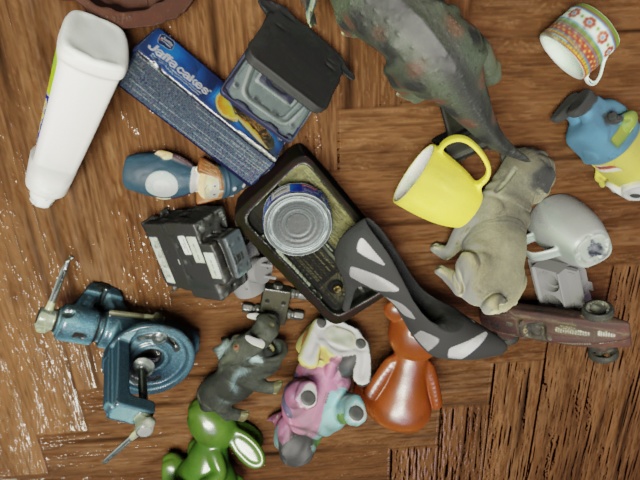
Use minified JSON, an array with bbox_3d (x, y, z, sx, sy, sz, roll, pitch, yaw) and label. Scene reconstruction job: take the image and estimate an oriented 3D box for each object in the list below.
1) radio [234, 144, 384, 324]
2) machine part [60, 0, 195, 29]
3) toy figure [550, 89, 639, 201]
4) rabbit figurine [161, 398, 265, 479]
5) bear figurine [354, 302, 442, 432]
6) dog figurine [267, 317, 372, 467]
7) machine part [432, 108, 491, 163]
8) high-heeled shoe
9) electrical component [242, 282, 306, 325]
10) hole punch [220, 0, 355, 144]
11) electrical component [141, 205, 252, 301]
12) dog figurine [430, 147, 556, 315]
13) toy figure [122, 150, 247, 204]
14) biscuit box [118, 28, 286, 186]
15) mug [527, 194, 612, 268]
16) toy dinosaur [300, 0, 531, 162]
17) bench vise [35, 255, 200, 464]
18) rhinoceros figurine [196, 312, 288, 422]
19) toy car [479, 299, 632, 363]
[{"bbox_3d":[-0.001,-0.002,0.724,0.131,0.073,0.229,-37,111,12],"label":"radio"},{"bbox_3d":[-0.212,-0.318,0.583,0.179,0.056,0.179,-2,115,-4],"label":"machine part"},{"bbox_3d":[0.386,-0.124,0.696,0.180,0.082,0.089,41,107,-16],"label":"toy figure"},{"bbox_3d":[-0.166,0.332,0.841,0.159,0.121,0.170,6,98,-11],"label":"rabbit figurine"},{"bbox_3d":[0.125,0.178,0.806,0.120,0.132,0.195,5,95,-8],"label":"bear figurine"},{"bbox_3d":[-0.012,0.236,0.818,0.108,0.191,0.219,17,145,-11],"label":"dog figurine"},{"bbox_3d":[0.177,-0.167,0.686,0.084,0.039,0.138,-18,115,9],"label":"machine part"},{"bbox_3d":[0.135,0.060,0.671,0.249,0.086,0.145,15,122,-1],"label":"high-heeled shoe"},{"bbox_3d":[-0.067,0.092,0.789,0.094,0.021,0.063,8,112,-6],"label":"electrical component"},{"bbox_3d":[-0.042,-0.192,0.631,0.142,0.116,0.092,33,143,-15],"label":"hole punch"},{"bbox_3d":[-0.154,0.016,0.699,0.134,0.058,0.114,4,122,34],"label":"electrical component"},{"bbox_3d":[0.243,-0.016,0.688,0.121,0.172,0.190,16,119,-22],"label":"dog figurine"},{"bbox_3d":[-0.170,-0.077,0.692,0.154,0.058,0.064,6,151,-8],"label":"toy figure"},{"bbox_3d":[-0.138,-0.156,0.647,0.202,0.059,0.063,38,132,-18],"label":"biscuit box"},{"bbox_3d":[0.332,-0.005,0.729,0.110,0.107,0.080,-22,112,3],"label":"mug"},{"bbox_3d":[0.088,-0.214,0.554,0.405,0.192,0.131,38,114,1],"label":"toy dinosaur"},{"bbox_3d":[-0.255,0.151,0.696,0.223,0.241,0.129,32,105,-33],"label":"bench vise"},{"bbox_3d":[-0.111,0.183,0.789,0.112,0.073,0.190,30,116,-17],"label":"rhinoceros figurine"},{"bbox_3d":[0.322,0.122,0.757,0.202,0.053,0.089,6,123,41],"label":"toy car"}]
